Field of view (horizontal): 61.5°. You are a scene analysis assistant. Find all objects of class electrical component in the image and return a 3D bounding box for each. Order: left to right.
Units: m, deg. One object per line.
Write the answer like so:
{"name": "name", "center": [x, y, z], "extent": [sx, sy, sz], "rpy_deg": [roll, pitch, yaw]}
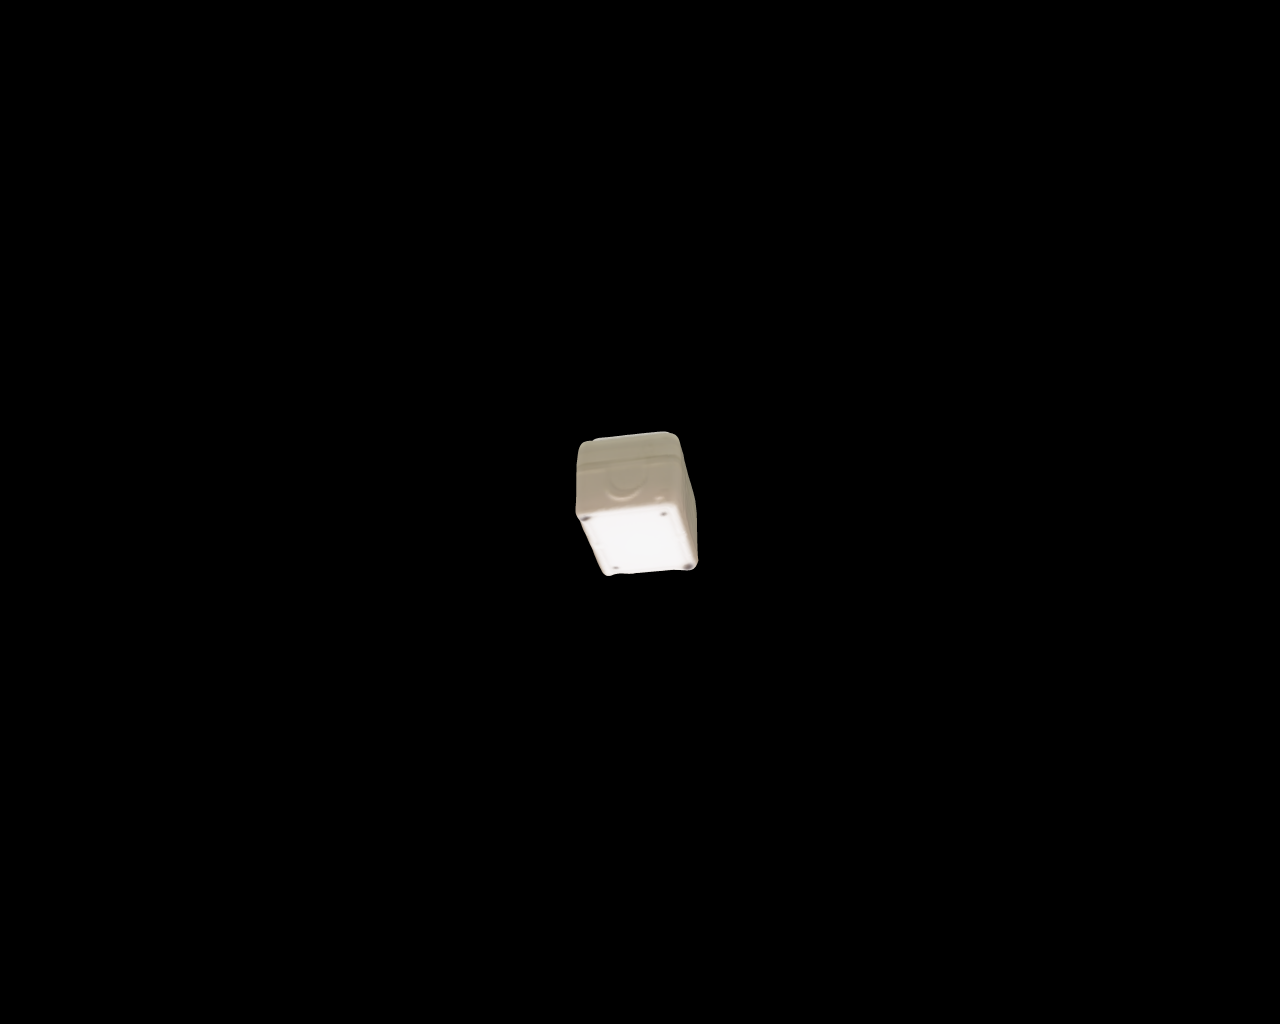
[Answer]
{"name": "electrical component", "center": [0.001, -0.003, 0.650], "extent": [0.062, 0.061, 0.096], "rpy_deg": [-6, -32, 9]}
